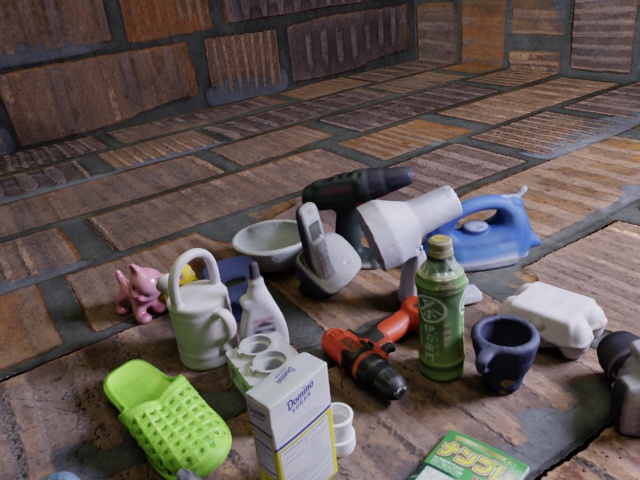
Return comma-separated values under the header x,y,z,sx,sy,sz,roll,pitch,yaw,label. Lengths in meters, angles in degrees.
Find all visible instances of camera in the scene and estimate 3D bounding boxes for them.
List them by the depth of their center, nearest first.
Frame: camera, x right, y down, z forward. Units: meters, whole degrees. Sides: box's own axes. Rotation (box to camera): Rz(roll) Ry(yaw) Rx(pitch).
x,y,z,sx,sy,sz,roll,pitch,yaw,label
0.439,0.171,0.751,0.143,0.101,0.136,-6,26,1,camera

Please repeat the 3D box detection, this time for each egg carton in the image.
x,y,z,sx,sy,sz,roll,pitch,yaw,label
0.362,0.124,0.902,0.149,0.069,0.107,19,36,42,egg carton

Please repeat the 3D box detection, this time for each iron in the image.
x,y,z,sx,sy,sz,roll,pitch,yaw,label
0.300,-0.023,1.135,0.258,0.142,0.118,-11,26,-9,iron

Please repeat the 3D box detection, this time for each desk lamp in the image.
x,y,z,sx,sy,sz,roll,pitch,yaw,label
0.170,0.016,1.002,0.203,0.214,0.117,-11,26,-9,desk lamp

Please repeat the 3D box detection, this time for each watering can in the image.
x,y,z,sx,sy,sz,roll,pitch,yaw,label
-0.203,0.104,0.931,0.172,0.194,0.101,3,28,20,watering can

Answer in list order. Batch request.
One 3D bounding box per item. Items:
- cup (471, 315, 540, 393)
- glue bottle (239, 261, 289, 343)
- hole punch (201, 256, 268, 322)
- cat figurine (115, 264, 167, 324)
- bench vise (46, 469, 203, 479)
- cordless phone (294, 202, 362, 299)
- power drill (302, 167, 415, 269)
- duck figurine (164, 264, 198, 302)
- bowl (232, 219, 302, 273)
x,y,z,sx,sy,sz,roll,pitch,yaw,label
0.251,0.172,0.799,0.091,0.095,0.118,17,34,39,cup
-0.096,0.111,0.915,0.078,0.173,0.037,-15,27,-17,glue bottle
-0.155,0.090,1.067,0.109,0.091,0.100,-18,28,-22,hole punch
-0.340,0.089,1.082,0.127,0.118,0.067,12,31,33,cat figurine
-0.208,0.279,0.543,0.121,0.220,0.208,2,27,18,bench vise
0.010,0.004,1.098,0.093,0.185,0.148,8,30,28,cordless phone
0.081,-0.048,1.161,0.229,0.209,0.076,1,27,15,power drill
-0.266,0.084,1.111,0.104,0.086,0.078,18,35,41,duck figurine
-0.099,0.022,1.213,0.167,0.075,0.167,-5,26,3,bowl
